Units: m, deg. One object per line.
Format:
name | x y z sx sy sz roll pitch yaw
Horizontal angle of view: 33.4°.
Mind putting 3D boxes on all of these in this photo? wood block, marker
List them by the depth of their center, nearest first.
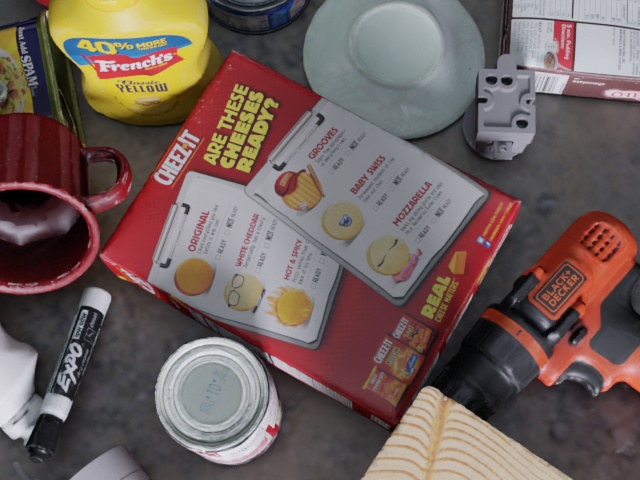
wood block | 0.062 0.153 0.575 0.090 0.206 0.090 33 78 11
marker | -0.160 0.085 0.679 0.020 0.020 0.121 11 57 4

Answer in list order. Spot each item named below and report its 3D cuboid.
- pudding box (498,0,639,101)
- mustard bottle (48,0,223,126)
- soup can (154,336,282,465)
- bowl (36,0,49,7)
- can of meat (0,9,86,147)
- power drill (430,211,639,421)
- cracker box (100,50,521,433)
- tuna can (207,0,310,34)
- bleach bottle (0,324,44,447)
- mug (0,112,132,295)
pudding box | 0.183 -0.148 0.743 0.113 0.039 0.090 6 74 1
mustard bottle | -0.116 -0.132 0.667 0.096 0.191 0.058 0 74 1
soup can | -0.060 0.099 0.647 0.068 0.102 0.068 0 75 2
bowl | -0.154 -0.207 0.747 0.162 0.055 0.162 0 55 0
can of meat | -0.214 -0.097 0.731 0.084 0.057 0.102 -14 74 0
power drill | 0.181 0.098 0.664 0.188 0.057 0.184 42 79 12
cracker box | -0.005 0.001 0.690 0.214 0.072 0.164 28 76 10
tuna can | -0.047 -0.193 0.764 0.086 0.034 0.086 0 75 1
bleach bottle | -0.260 0.027 0.670 0.251 0.068 0.102 46 63 -8
mug | -0.176 -0.030 0.673 0.117 0.093 0.081 -18 45 3
